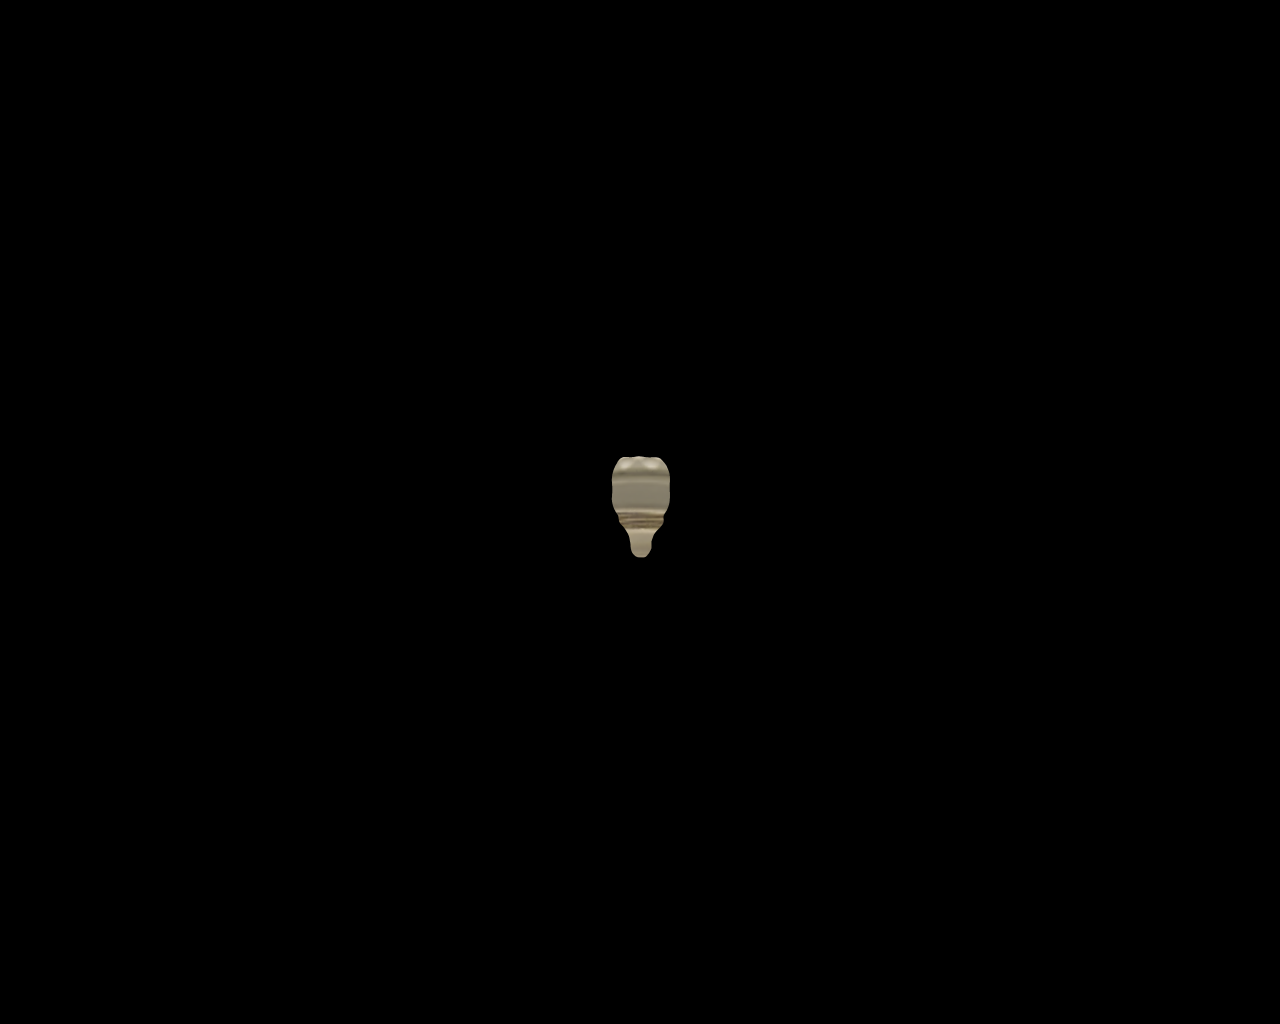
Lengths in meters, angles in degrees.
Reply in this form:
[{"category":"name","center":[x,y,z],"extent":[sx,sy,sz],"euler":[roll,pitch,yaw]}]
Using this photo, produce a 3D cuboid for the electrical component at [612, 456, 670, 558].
[{"category":"electrical component","center":[0.001,-0.003,0.650],"extent":[0.035,0.061,0.035],"euler":[0,-2,0]}]
